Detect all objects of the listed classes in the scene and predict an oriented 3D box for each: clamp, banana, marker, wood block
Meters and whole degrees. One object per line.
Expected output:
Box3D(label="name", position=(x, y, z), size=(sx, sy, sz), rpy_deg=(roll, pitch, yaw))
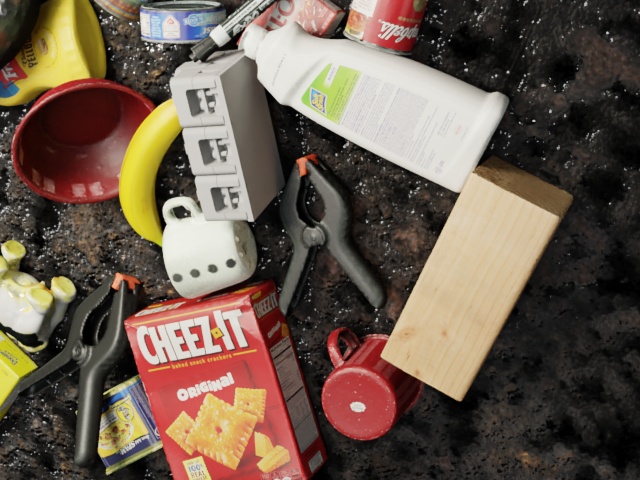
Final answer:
Box3D(label="clamp", position=(-0.007, 0.001, 1.097), size=(0.120, 0.039, 0.171), rpy_deg=(-17, 92, 20))
Box3D(label="clamp", position=(-0.269, 0.131, 1.215), size=(0.165, 0.036, 0.210), rpy_deg=(24, 92, 42))
Box3D(label="banana", position=(-0.175, -0.073, 1.122), size=(0.069, 0.037, 0.198), rpy_deg=(4, 128, -11))
Box3D(label="marker", position=(-0.076, -0.211, 1.019), size=(0.121, 0.020, 0.020), rpy_deg=(-39, 88, 3))
Box3D(label="wood block", position=(0.149, 0.036, 1.015), size=(0.090, 0.090, 0.206), rpy_deg=(29, 113, 12))

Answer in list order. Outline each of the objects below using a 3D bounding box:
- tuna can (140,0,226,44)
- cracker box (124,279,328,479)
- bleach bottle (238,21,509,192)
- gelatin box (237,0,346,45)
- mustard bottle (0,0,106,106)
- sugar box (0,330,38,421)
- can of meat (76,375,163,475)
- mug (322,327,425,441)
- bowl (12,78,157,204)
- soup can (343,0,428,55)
Box3D(label="tuna can", position=(-0.135, -0.217, 1.060), size=(0.086, 0.086, 0.034), rpy_deg=(6, 110, 20))
Box3D(label="cracker box", position=(-0.103, 0.165, 1.162), size=(0.164, 0.072, 0.214), rpy_deg=(-13, 99, 24))
Box3D(label="bleach bottle", position=(0.043, -0.143, 1.003), size=(0.251, 0.068, 0.103), rpy_deg=(28, 114, 4))
Box3D(label="gelatin box", position=(-0.030, -0.209, 1.051), size=(0.073, 0.030, 0.089), rpy_deg=(39, 114, 8))
Box3D(label="mustard bottle", position=(-0.327, -0.197, 1.158), size=(0.192, 0.058, 0.096), rpy_deg=(-10, 96, 24))
Box3D(label="sugar box", position=(-0.429, 0.189, 1.313), size=(0.093, 0.048, 0.176), rpy_deg=(42, 114, 7))
Box3D(label="can of meat", position=(-0.222, 0.210, 1.230), size=(0.102, 0.057, 0.084), rpy_deg=(-30, 90, 26))
Box3D(label="mug", position=(0.046, 0.143, 1.090), size=(0.093, 0.081, 0.117), rpy_deg=(-30, 92, 26))
Box3D(label="bowl", position=(-0.245, -0.115, 1.121), size=(0.162, 0.161, 0.055), rpy_deg=(-48, 46, 25))
Box3D(label="soup can", position=(0.068, -0.231, 0.986), size=(0.068, 0.068, 0.102), rpy_deg=(23, 111, 14))
